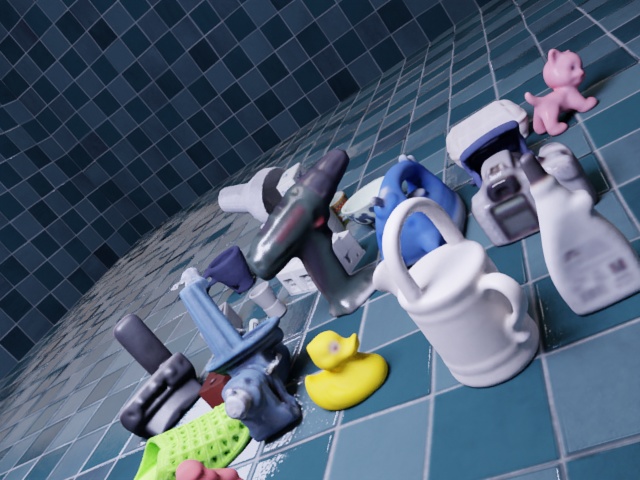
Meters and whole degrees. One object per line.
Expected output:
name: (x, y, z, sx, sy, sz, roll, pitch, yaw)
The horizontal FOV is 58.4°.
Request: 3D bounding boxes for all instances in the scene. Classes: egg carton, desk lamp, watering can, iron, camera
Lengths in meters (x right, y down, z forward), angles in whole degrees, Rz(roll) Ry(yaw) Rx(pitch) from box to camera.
egg carton: (0.303, -0.193, 1.043, 0.150, 0.069, 0.107, -32, 18, 16)
desk lamp: (-0.112, -0.043, 1.235, 0.202, 0.214, 0.118, -19, 25, 45)
watering can: (0.122, 0.047, 0.574, 0.172, 0.194, 0.101, -23, 23, 39)
iron: (0.146, -0.065, 0.902, 0.118, 0.142, 0.258, -26, 21, 32)
camera: (0.272, -0.083, 0.767, 0.143, 0.101, 0.137, -28, 20, 27)

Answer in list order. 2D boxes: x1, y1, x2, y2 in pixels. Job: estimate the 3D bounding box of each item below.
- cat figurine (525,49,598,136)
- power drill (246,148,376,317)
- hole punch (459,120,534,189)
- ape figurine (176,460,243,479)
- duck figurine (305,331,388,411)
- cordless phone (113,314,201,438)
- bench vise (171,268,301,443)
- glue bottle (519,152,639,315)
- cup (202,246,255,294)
cat figurine: (0.391, -0.254, 0.943, 0.128, 0.118, 0.067, -40, 18, -6)
power drill: (0.008, 0.003, 0.887, 0.230, 0.209, 0.075, -43, 18, -15)
hole punch: (0.277, -0.141, 0.924, 0.108, 0.091, 0.101, -34, 18, 13)
ape figurine: (-0.125, 0.282, 0.634, 0.078, 0.092, 0.076, -46, 19, -24)
duck figurine: (0.018, 0.151, 0.696, 0.104, 0.086, 0.077, -31, 19, 21)
cordless phone: (-0.302, 0.228, 0.965, 0.094, 0.185, 0.148, -15, 28, 51)
bench vise: (-0.106, 0.136, 0.752, 0.121, 0.220, 0.207, -40, 17, -7)
glue bottle: (0.234, -0.011, 0.536, 0.078, 0.173, 0.037, -31, 19, 21)
cup: (-0.203, 0.084, 1.292, 0.118, 0.095, 0.091, -42, 18, -14)
